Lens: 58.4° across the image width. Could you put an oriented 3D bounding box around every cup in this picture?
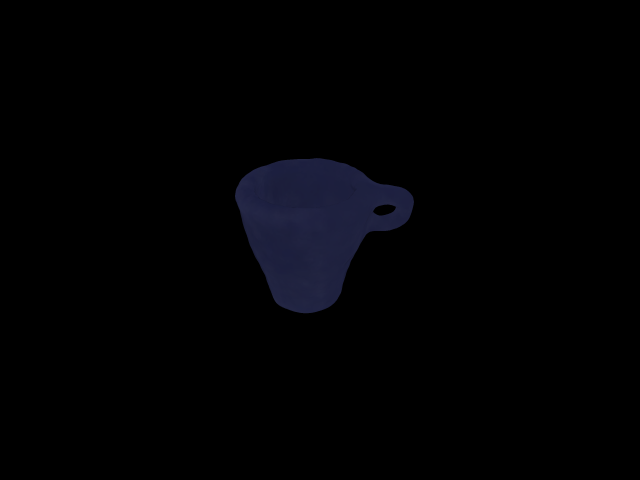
[{"bbox_3d":[0.004,0.001,0.400,0.117,0.095,0.091,0,32,0],"label":"cup"}]
